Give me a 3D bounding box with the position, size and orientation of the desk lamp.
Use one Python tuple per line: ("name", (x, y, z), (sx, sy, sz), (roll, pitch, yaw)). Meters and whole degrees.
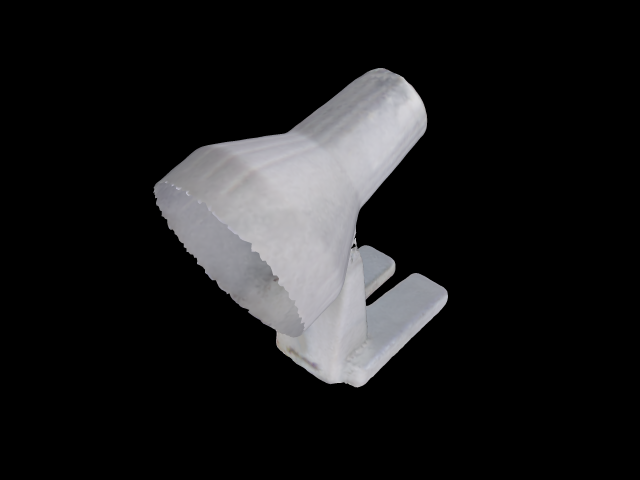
("desk lamp", (0.004, 0.001, 0.400), (0.117, 0.214, 0.204), (30, 49, 31))
